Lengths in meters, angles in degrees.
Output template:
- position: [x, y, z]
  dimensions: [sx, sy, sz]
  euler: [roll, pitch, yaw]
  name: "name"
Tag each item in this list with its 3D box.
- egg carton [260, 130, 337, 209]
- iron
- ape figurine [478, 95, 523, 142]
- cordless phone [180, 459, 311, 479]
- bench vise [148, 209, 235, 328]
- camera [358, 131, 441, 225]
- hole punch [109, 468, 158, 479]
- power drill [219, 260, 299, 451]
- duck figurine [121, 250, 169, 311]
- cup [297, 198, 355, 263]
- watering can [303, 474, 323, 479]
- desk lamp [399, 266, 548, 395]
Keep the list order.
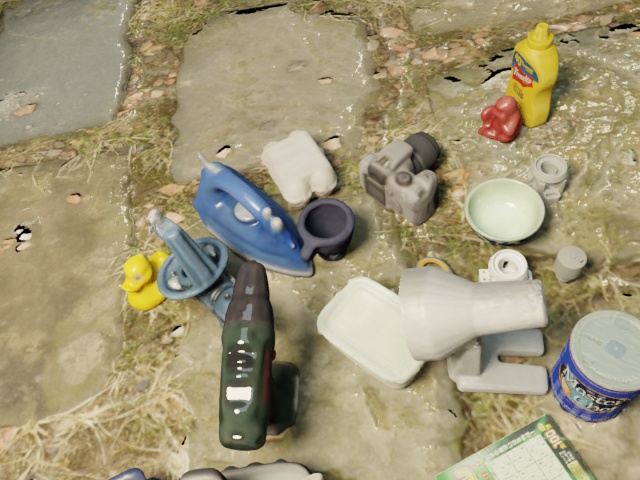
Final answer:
- position: [-0.037, -0.130, 1.036]
  dimensions: [0.107, 0.150, 0.069]
  euler: [-27, -33, -9]
  name: "egg carton"
- position: [-0.112, -0.046, 0.951]
  dimensions: [0.257, 0.119, 0.142]
  euler: [36, -21, 27]
  name: "iron"
- position: [0.328, -0.221, 1.024]
  dimensions: [0.076, 0.077, 0.092]
  euler: [-12, -34, 1]
  name: "ape figurine"
- position: [-0.082, 0.309, 0.690]
  dimensions: [0.147, 0.094, 0.185]
  euler: [-12, -34, 1]
  name: "cordless phone"
- position: [-0.165, 0.043, 0.854]
  dimensions: [0.207, 0.121, 0.220]
  euler: [18, -28, 19]
  name: "bench vise"
- position: [0.155, -0.123, 0.983]
  dimensions: [0.142, 0.137, 0.101]
  euler: [38, -20, 28]
  name: "camera"
- position: [-0.250, 0.363, 0.738]
  dimensions: [0.109, 0.101, 0.091]
  euler: [-28, -33, -9]
  name: "hole punch"
- position: [-0.082, 0.171, 0.765]
  dimensions: [0.075, 0.229, 0.209]
  euler: [-3, -33, 7]
  name: "power drill"
- position: [-0.289, 0.055, 0.947]
  dimensions: [0.077, 0.105, 0.086]
  euler: [18, -28, 20]
  name: "duck figurine"
- position: [0.009, 0.003, 0.928]
  dimensions: [0.091, 0.118, 0.095]
  euler: [22, -27, 21]
  name: "cup"
- position: [0.020, 0.353, 0.640]
  dimensions: [0.172, 0.101, 0.194]
  euler: [35, -21, 27]
  name: "watering can"
- position: [0.207, 0.116, 0.752]
  dimensions: [0.203, 0.118, 0.214]
  euler: [0, -33, 9]
  name: "desk lamp"
